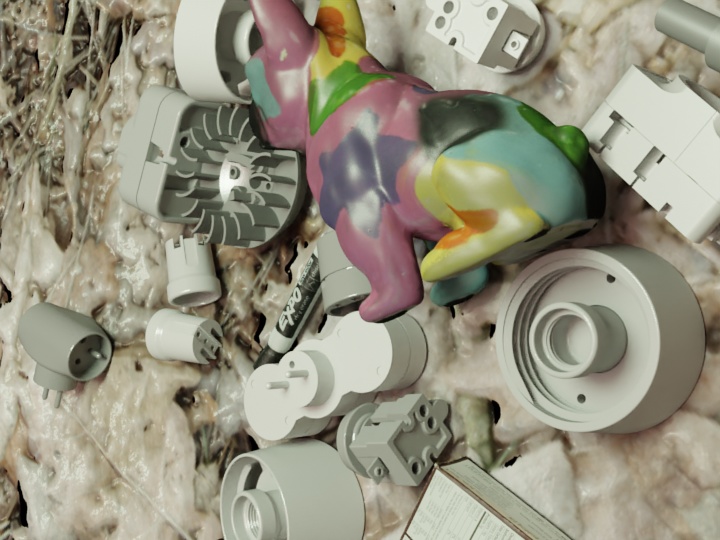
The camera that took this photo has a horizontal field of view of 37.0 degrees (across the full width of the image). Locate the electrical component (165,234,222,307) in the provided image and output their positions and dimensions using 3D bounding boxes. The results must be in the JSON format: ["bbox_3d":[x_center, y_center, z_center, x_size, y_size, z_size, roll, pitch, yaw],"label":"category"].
[{"bbox_3d":[-0.128,0.001,0.814,0.040,0.040,0.046,-24,69,37],"label":"electrical component"}]

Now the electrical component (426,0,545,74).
[{"bbox_3d":[0.078,-0.144,0.638,0.066,0.055,0.048,41,113,33],"label":"electrical component"}]

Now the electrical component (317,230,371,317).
[{"bbox_3d":[0.000,0.000,0.699,0.055,0.055,0.047,-23,70,37],"label":"electrical component"}]

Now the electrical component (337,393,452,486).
[{"bbox_3d":[0.018,0.107,0.679,0.055,0.066,0.048,-11,120,47],"label":"electrical component"}]

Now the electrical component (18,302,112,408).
[{"bbox_3d":[-0.254,0.077,0.911,0.077,0.044,0.079,23,103,38],"label":"electrical component"}]

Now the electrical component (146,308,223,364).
[{"bbox_3d":[-0.133,0.051,0.816,0.046,0.040,0.040,6,92,34],"label":"electrical component"}]

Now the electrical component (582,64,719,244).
[{"bbox_3d":[0.170,-0.063,0.562,0.089,0.050,0.055,50,118,29],"label":"electrical component"}]

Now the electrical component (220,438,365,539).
[{"bbox_3d":[-0.052,0.168,0.744,0.099,0.064,0.099,4,95,53],"label":"electrical component"}]

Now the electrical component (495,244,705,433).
[{"bbox_3d":[0.125,0.038,0.589,0.108,0.060,0.108,-2,87,40],"label":"electrical component"}]

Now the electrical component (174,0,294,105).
[{"bbox_3d":[-0.090,-0.164,0.754,0.064,0.099,0.099,16,98,33],"label":"electrical component"}]

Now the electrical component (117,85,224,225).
[{"bbox_3d":[-0.144,-0.089,0.821,0.059,0.054,0.095,26,104,37],"label":"electrical component"}]

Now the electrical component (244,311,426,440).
[{"bbox_3d":[-0.029,0.071,0.707,0.138,0.074,0.052,-32,69,34],"label":"electrical component"}]
